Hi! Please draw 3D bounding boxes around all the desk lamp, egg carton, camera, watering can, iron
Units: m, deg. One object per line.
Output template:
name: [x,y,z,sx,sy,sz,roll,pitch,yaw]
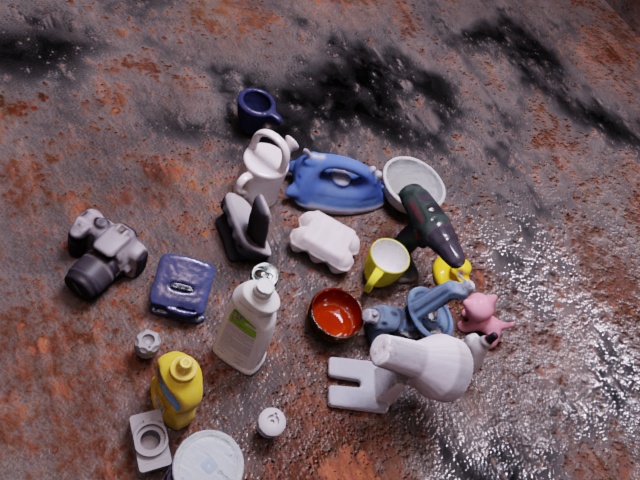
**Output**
desk lamp: [0.141,0.240,1.039,0.203,0.213,0.118,10,54,-16]
egg carton: [0.011,0.004,1.240,0.150,0.069,0.107,28,51,-2]
camera: [-0.404,0.028,1.034,0.143,0.100,0.137,33,51,2]
watering can: [-0.115,-0.165,1.226,0.101,0.194,0.173,23,52,-5]
iron: [0.053,-0.141,1.311,0.259,0.141,0.118,8,55,-17]

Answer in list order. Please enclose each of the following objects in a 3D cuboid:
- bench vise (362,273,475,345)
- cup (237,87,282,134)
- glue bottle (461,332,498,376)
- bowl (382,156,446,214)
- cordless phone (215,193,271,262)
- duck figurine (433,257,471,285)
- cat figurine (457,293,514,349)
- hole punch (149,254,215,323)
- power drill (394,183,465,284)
bench vise: [0.197,0.148,1.121,0.208,0.219,0.121,-15,64,-30]
cup: [-0.147,-0.292,1.363,0.117,0.095,0.092,34,51,3]
glue bottle: [0.304,0.222,1.143,0.037,0.173,0.078,-15,64,-30]
bowl: [0.218,-0.120,1.407,0.168,0.074,0.167,11,54,-15]
cordless phone: [-0.138,-0.052,1.144,0.094,0.185,0.147,-15,64,-29]
duck figurine: [0.309,0.070,1.306,0.078,0.086,0.104,-7,60,-26]
cat figurine: [0.358,0.164,1.241,0.128,0.117,0.067,32,51,1]
hole punch: [-0.253,0.090,1.059,0.109,0.091,0.101,14,53,-12]
power drill: [0.215,0.005,1.234,0.076,0.208,0.229,-6,60,-25]
